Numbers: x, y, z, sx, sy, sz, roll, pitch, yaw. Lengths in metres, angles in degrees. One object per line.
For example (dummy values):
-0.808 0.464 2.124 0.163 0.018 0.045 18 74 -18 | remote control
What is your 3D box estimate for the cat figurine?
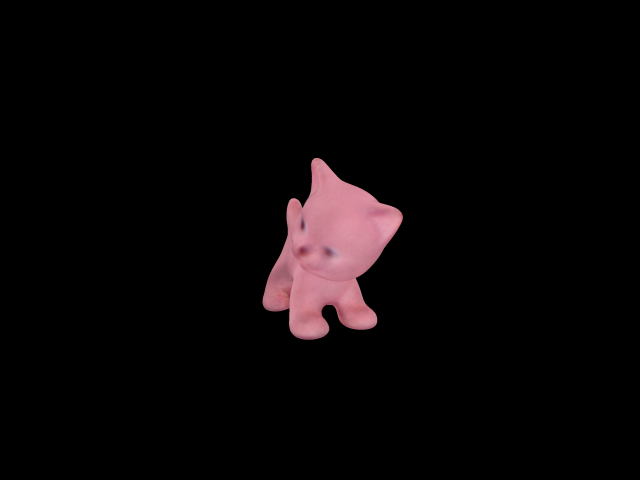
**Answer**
0.004 0.001 0.400 0.067 0.118 0.127 -5 11 -24 | cat figurine
